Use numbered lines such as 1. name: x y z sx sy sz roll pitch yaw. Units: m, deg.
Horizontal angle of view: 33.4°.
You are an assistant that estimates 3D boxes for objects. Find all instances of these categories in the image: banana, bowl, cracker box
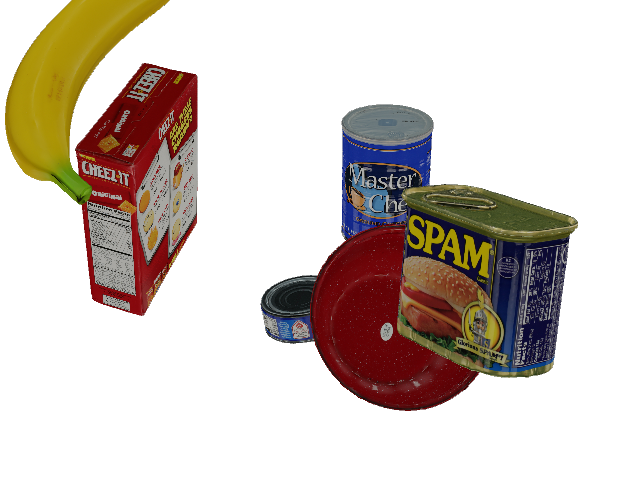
1. banana: -0.138 -0.103 0.629 0.069 0.197 0.037 19 -34 -5
2. bowl: 0.060 0.069 0.884 0.162 0.162 0.055 0 7 19
3. cracker box: -0.190 -0.054 1.135 0.072 0.214 0.164 14 44 10

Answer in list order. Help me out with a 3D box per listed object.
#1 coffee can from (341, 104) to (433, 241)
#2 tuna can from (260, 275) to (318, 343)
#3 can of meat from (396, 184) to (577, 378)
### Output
1. coffee can: 0.075 -0.072 1.221 0.103 0.140 0.103 0 29 0
2. tuna can: -0.019 0.071 1.116 0.086 0.034 0.086 -8 27 4
3. can of meat: 0.088 0.021 0.592 0.057 0.084 0.102 -8 19 -34
